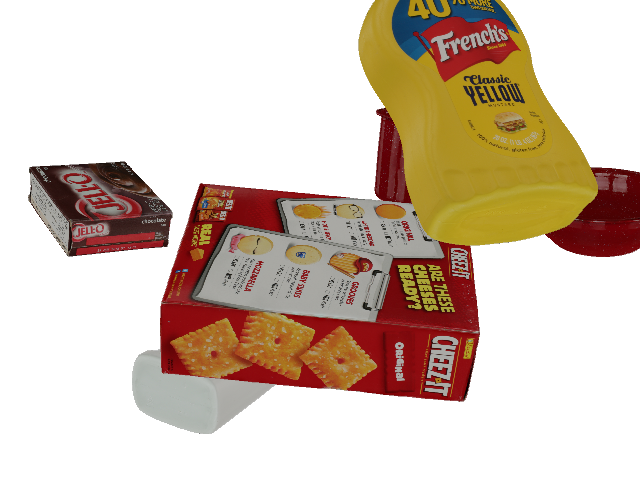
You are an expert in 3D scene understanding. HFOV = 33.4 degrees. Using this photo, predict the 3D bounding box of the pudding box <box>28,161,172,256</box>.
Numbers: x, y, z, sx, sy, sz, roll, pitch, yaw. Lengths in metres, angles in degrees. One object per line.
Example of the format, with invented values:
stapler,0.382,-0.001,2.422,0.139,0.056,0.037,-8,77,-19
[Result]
pudding box,-0.190,-0.029,0.912,0.089,0.039,0.114,-5,27,-32

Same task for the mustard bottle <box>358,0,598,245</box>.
mustard bottle,0.073,-0.092,0.582,0.096,0.192,0.058,-7,-29,-23

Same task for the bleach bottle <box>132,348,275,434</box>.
bleach bottle,-0.073,0.108,1.079,0.103,0.068,0.250,15,24,26

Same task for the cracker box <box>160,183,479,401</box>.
cracker box,0.002,0.035,0.785,0.213,0.072,0.164,6,33,1

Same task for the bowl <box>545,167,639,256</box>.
bowl,0.289,-0.026,1.107,0.162,0.055,0.162,-2,23,1

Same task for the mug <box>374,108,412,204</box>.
mug,0.106,-0.075,0.992,0.117,0.081,0.093,9,15,13
